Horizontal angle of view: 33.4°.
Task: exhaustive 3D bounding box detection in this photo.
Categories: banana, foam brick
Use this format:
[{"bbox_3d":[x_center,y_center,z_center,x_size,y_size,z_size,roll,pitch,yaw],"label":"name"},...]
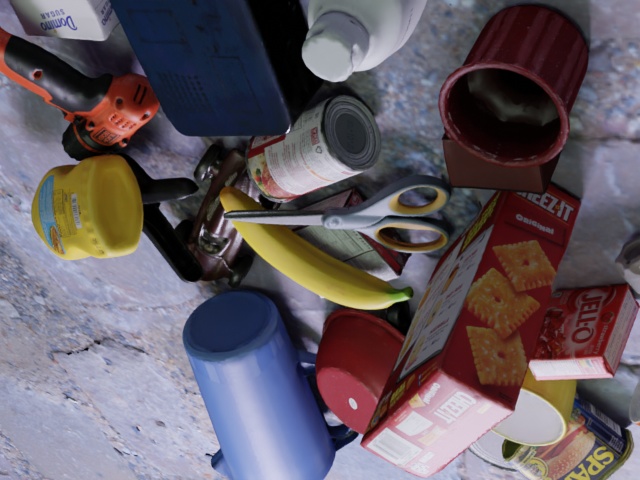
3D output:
[{"bbox_3d":[-0.008,0.015,0.980,0.198,0.037,0.070,28,137,5],"label":"banana"},{"bbox_3d":[0.141,-0.073,0.825,0.078,0.053,0.051,6,137,28],"label":"foam brick"}]

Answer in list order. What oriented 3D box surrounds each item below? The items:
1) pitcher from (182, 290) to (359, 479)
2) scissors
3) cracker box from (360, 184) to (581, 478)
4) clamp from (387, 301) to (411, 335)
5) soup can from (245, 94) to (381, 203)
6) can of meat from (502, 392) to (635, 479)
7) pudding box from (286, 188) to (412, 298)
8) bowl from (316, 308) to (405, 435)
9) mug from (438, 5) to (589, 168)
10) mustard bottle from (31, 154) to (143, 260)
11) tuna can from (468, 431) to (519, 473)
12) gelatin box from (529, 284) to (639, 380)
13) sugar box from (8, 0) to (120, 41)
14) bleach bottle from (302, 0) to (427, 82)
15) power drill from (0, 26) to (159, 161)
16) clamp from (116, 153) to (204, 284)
[{"bbox_3d":[-0.060,0.172,1.205,0.145,0.149,0.243,22,143,37],"label":"pitcher"},{"bbox_3d":[0.026,-0.031,0.924,0.201,0.016,0.096,12,133,-15],"label":"scissors"},{"bbox_3d":[0.124,0.070,0.868,0.072,0.213,0.164,30,144,-2],"label":"cracker box"},{"bbox_3d":[0.110,0.159,1.128,0.164,0.036,0.210,36,144,5],"label":"clamp"},{"bbox_3d":[-0.006,-0.077,0.909,0.102,0.068,0.068,-19,122,45],"label":"soup can"},{"bbox_3d":[0.242,0.204,1.053,0.084,0.057,0.102,38,112,-5],"label":"can of meat"},{"bbox_3d":[0.017,0.006,1.015,0.114,0.039,0.090,-20,119,44],"label":"pudding box"},{"bbox_3d":[0.049,0.151,1.100,0.162,0.055,0.162,31,143,26],"label":"bowl"},{"bbox_3d":[0.134,-0.108,0.763,0.093,0.081,0.117,40,143,-13],"label":"mug"},{"bbox_3d":[-0.243,-0.028,1.067,0.192,0.058,0.096,-4,96,55],"label":"mustard bottle"},{"bbox_3d":[0.196,0.208,1.132,0.086,0.033,0.086,19,143,15],"label":"tuna can"},{"bbox_3d":[0.225,0.078,0.913,0.073,0.089,0.030,-8,126,41],"label":"gelatin box"},{"bbox_3d":[-0.237,-0.250,0.886,0.093,0.048,0.176,10,143,27],"label":"sugar box"},{"bbox_3d":[0.056,-0.181,0.588,0.068,0.250,0.103,25,144,7],"label":"bleach bottle"},{"bbox_3d":[-0.257,-0.139,0.981,0.187,0.057,0.185,24,157,-25],"label":"power drill"},{"bbox_3d":[-0.173,-0.044,1.054,0.172,0.039,0.120,37,134,24],"label":"clamp"}]
